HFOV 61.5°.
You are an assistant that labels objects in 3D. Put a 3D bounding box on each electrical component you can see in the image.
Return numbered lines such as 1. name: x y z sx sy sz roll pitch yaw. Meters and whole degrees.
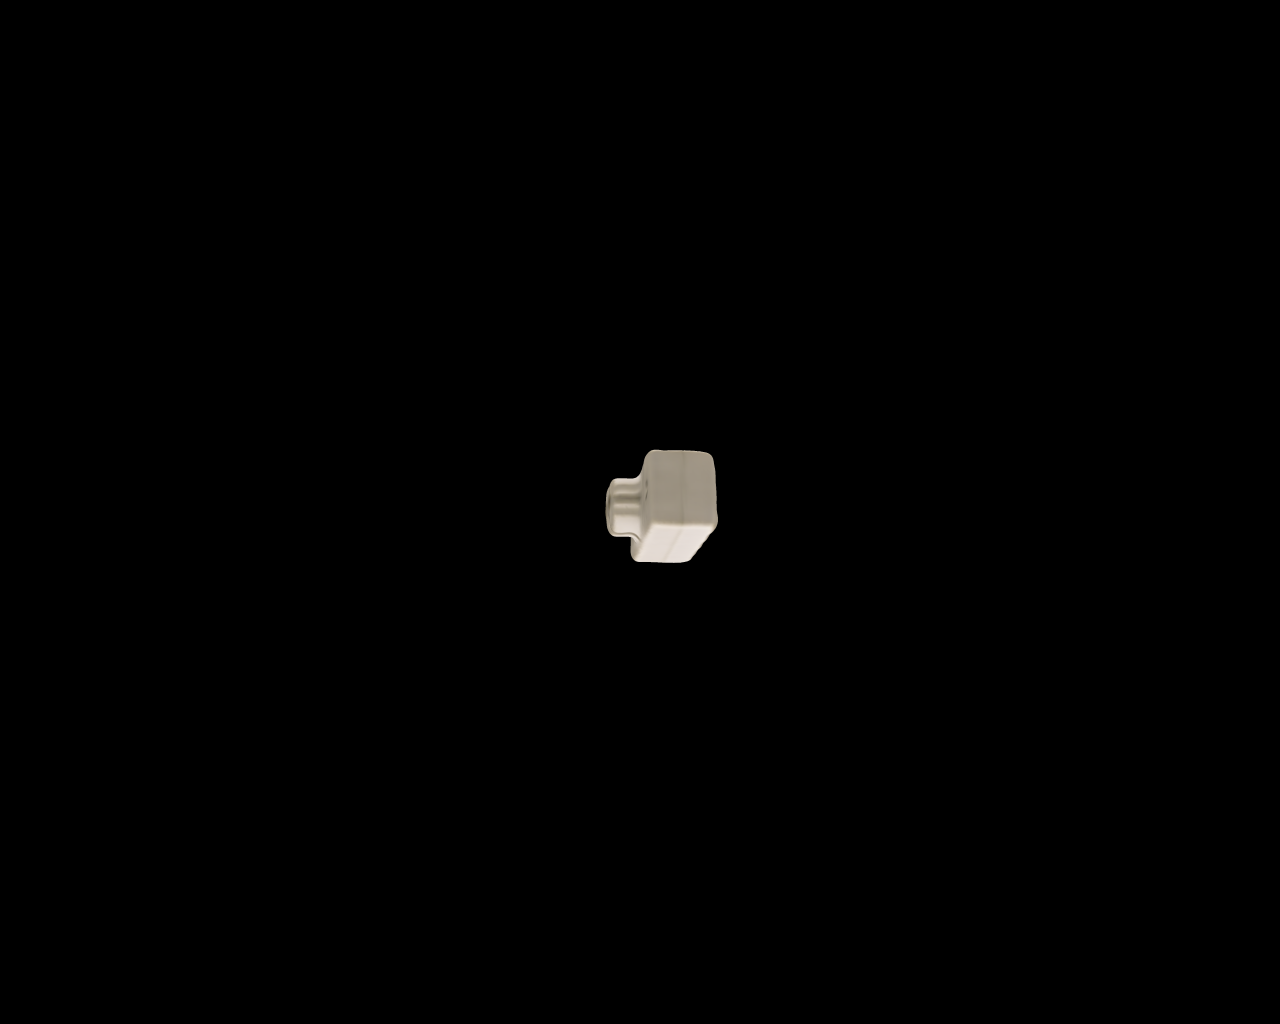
1. electrical component: 0.001 -0.003 0.650 0.076 0.047 0.083 2 -18 -7
